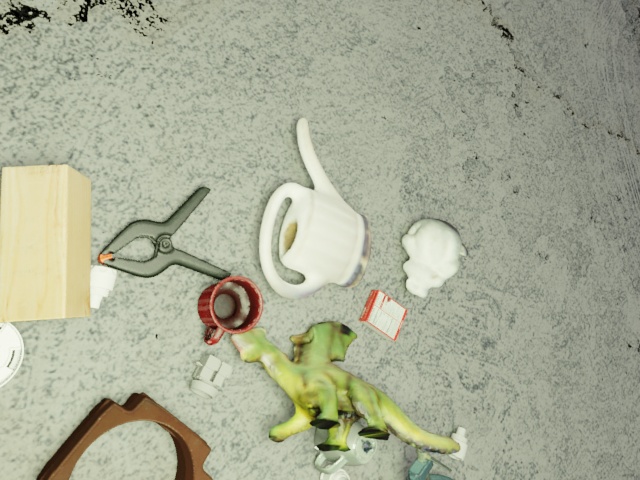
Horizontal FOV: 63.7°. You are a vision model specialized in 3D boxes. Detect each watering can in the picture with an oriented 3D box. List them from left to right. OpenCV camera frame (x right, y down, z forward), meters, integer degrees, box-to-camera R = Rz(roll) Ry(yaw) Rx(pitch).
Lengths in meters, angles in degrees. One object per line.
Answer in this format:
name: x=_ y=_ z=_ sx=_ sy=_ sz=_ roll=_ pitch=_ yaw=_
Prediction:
watering can: x=0.003 y=-0.049 z=0.983 sx=0.223 sy=0.103 sz=0.353 roll=24 pitch=67 yaw=-28

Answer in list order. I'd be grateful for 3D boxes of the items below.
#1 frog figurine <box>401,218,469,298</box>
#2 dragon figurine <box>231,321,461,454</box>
frog figurine: x=0.230 y=0.035 z=1.106 sx=0.138 sy=0.120 sz=0.161 roll=39 pitch=67 yaw=18
dragon figurine: x=0.039 y=0.237 z=0.899 sx=0.409 sy=0.119 sz=0.249 roll=15 pitch=41 yaw=-16
